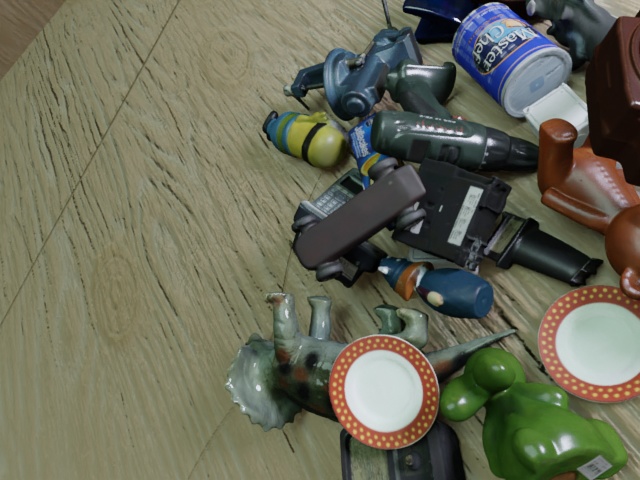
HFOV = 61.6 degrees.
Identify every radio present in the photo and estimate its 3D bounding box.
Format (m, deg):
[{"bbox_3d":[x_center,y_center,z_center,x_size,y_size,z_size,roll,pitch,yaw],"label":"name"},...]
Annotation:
[{"bbox_3d":[0.102,0.321,0.603,0.131,0.073,0.230,-22,56,26],"label":"radio"}]

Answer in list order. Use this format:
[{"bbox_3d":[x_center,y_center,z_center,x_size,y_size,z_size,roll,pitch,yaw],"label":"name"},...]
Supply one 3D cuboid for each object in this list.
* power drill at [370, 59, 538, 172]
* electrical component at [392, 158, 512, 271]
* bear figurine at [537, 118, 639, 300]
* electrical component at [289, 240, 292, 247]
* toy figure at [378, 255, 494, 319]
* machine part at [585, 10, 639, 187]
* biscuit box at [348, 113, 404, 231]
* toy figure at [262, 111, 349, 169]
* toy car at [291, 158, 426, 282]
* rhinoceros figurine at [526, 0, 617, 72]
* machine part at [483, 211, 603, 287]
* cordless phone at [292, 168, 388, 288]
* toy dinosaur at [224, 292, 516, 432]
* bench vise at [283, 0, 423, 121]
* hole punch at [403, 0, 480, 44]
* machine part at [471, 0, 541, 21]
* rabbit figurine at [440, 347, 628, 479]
[{"bbox_3d":[0.180,-0.171,0.765,0.232,0.085,0.207,2,50,-8],"label":"power drill"},{"bbox_3d":[0.152,-0.036,0.668,0.134,0.058,0.115,27,94,45],"label":"electrical component"},{"bbox_3d":[0.328,-0.042,0.587,0.120,0.131,0.196,-15,44,-10],"label":"bear figurine"},{"bbox_3d":[-0.001,-0.004,0.865,0.078,0.045,0.102,30,87,43],"label":"electrical component"},{"bbox_3d":[0.134,0.056,0.662,0.155,0.064,0.057,15,90,46],"label":"toy figure"},{"bbox_3d":[0.391,-0.146,0.551,0.202,0.087,0.201,11,60,3],"label":"machine part"},{"bbox_3d":[0.094,-0.109,0.814,0.059,0.062,0.203,-31,41,18],"label":"biscuit box"},{"bbox_3d":[-0.028,-0.178,0.954,0.180,0.082,0.089,19,91,36],"label":"toy figure"},{"bbox_3d":[0.048,-0.023,0.683,0.202,0.053,0.089,-35,73,29],"label":"toy car"},{"bbox_3d":[0.347,-0.274,0.703,0.073,0.112,0.190,-43,57,14],"label":"rhinoceros figurine"},{"bbox_3d":[0.270,0.015,0.662,0.139,0.039,0.084,28,77,44],"label":"machine part"},{"bbox_3d":[0.056,-0.031,0.813,0.147,0.088,0.184,34,48,12],"label":"cordless phone"},{"bbox_3d":[0.033,0.173,0.709,0.405,0.131,0.192,5,87,28],"label":"toy dinosaur"},{"bbox_3d":[0.045,-0.292,0.931,0.241,0.128,0.223,-1,60,34],"label":"bench vise"},{"bbox_3d":[0.208,-0.395,0.886,0.116,0.092,0.142,14,73,36],"label":"hole punch"},{"bbox_3d":[0.308,-0.412,0.808,0.179,0.056,0.179,-5,72,14],"label":"machine part"},{"bbox_3d":[0.198,0.183,0.570,0.121,0.159,0.170,-51,32,17],"label":"rabbit figurine"}]
